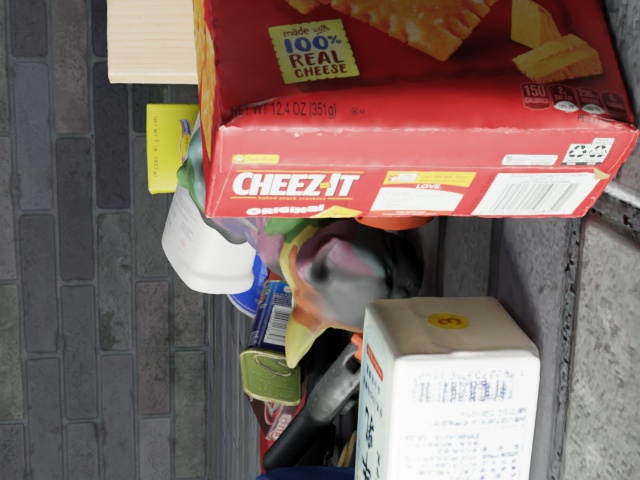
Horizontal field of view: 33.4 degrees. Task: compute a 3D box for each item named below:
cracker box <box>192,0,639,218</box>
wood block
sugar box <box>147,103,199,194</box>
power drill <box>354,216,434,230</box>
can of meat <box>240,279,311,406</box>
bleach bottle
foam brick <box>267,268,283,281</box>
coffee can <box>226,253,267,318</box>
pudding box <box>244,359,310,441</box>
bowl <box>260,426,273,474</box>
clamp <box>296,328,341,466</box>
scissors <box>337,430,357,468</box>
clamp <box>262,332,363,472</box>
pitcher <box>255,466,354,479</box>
[{"bbox_3d":[0.027,-0.115,0.457,0.072,0.164,0.213,110,157,-59],"label":"cracker box"},{"bbox_3d":[-0.052,-0.162,0.790,0.090,0.206,0.091,-151,61,-79],"label":"wood block"},{"bbox_3d":[-0.092,-0.096,1.120,0.048,0.176,0.093,-172,81,-83],"label":"sugar box"},{"bbox_3d":[0.060,-0.078,0.594,0.188,0.057,0.184,114,156,-62],"label":"power drill"},{"bbox_3d":[-0.036,0.096,1.006,0.102,0.057,0.084,90,-167,-57],"label":"can of meat"},{"bbox_3d":[-0.069,-0.086,0.898,0.103,0.068,0.251,49,129,48],"label":"bleach bottle"},{"bbox_3d":[-0.006,0.001,0.921,0.053,0.078,0.051,110,158,-60],"label":"foam brick"},{"bbox_3d":[-0.041,0.004,1.046,0.140,0.102,0.103,105,161,-58],"label":"coffee can"},{"bbox_3d":[-0.036,0.148,1.110,0.090,0.039,0.113,-64,20,10],"label":"pudding box"},{"bbox_3d":[-0.034,0.237,1.175,0.162,0.055,0.162,178,90,-80],"label":"bowl"},{"bbox_3d":[-0.005,0.183,0.962,0.210,0.036,0.165,-81,-5,-52],"label":"clamp"},{"bbox_3d":[0.004,0.252,0.895,0.096,0.016,0.202,-75,4,-88],"label":"scissors"},{"bbox_3d":[0.018,0.112,0.835,0.120,0.039,0.172,-50,-3,-43],"label":"clamp"},{"bbox_3d":[0.007,0.295,0.780,0.145,0.149,0.243,29,-118,-82],"label":"pitcher"}]
